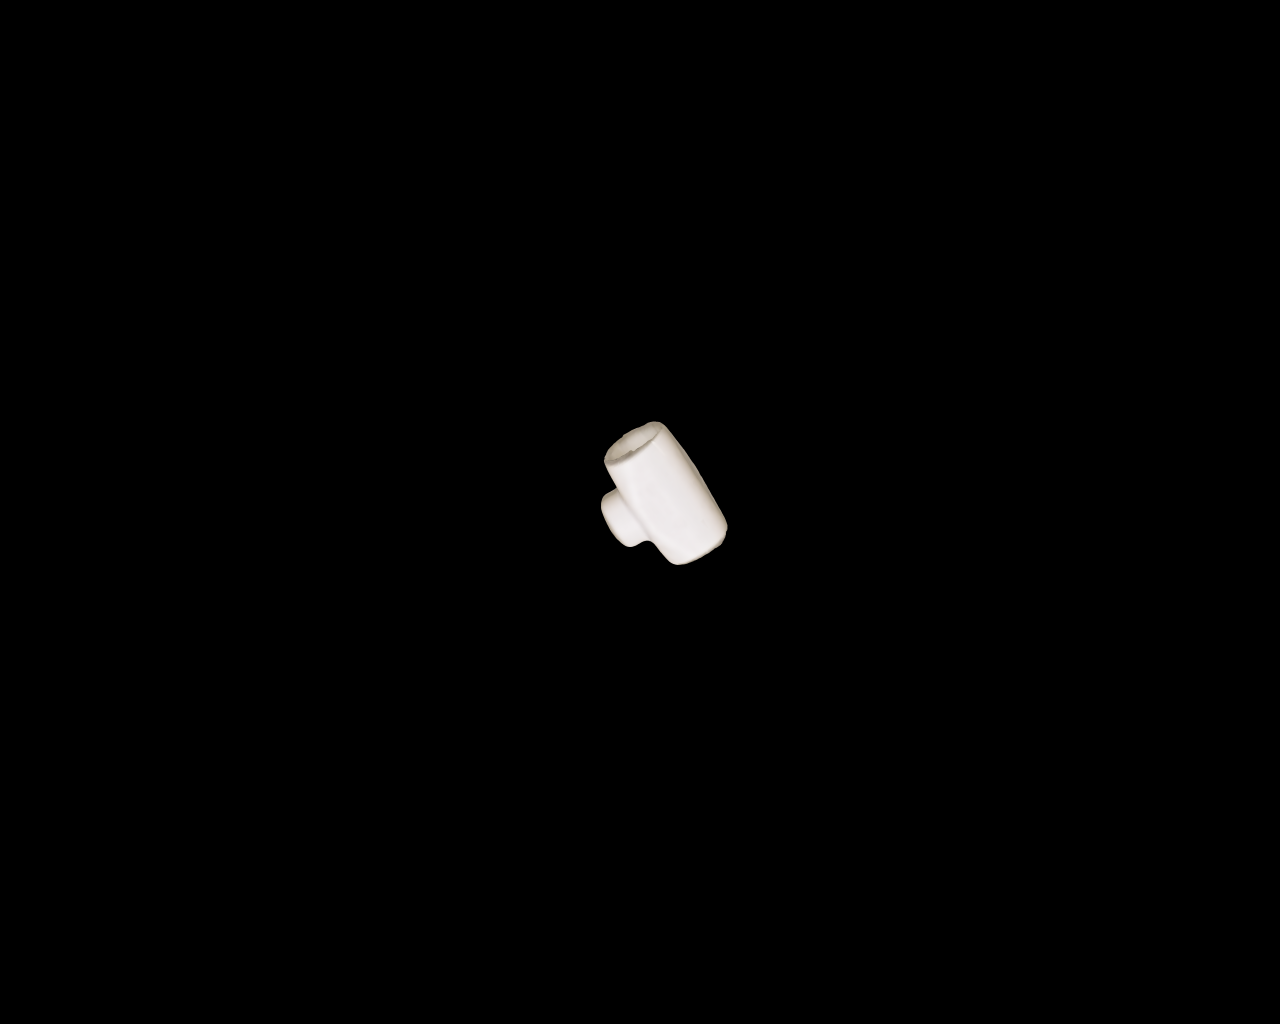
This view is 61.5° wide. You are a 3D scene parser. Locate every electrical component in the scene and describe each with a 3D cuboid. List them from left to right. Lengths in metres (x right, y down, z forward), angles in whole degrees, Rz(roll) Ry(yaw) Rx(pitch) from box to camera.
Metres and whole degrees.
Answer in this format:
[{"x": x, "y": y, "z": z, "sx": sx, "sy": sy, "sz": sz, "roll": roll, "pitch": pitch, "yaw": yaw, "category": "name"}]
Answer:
[{"x": 0.001, "y": -0.003, "z": 0.650, "sx": 0.079, "sy": 0.077, "sz": 0.044, "roll": -30, "pitch": 20, "yaw": 12, "category": "electrical component"}]
